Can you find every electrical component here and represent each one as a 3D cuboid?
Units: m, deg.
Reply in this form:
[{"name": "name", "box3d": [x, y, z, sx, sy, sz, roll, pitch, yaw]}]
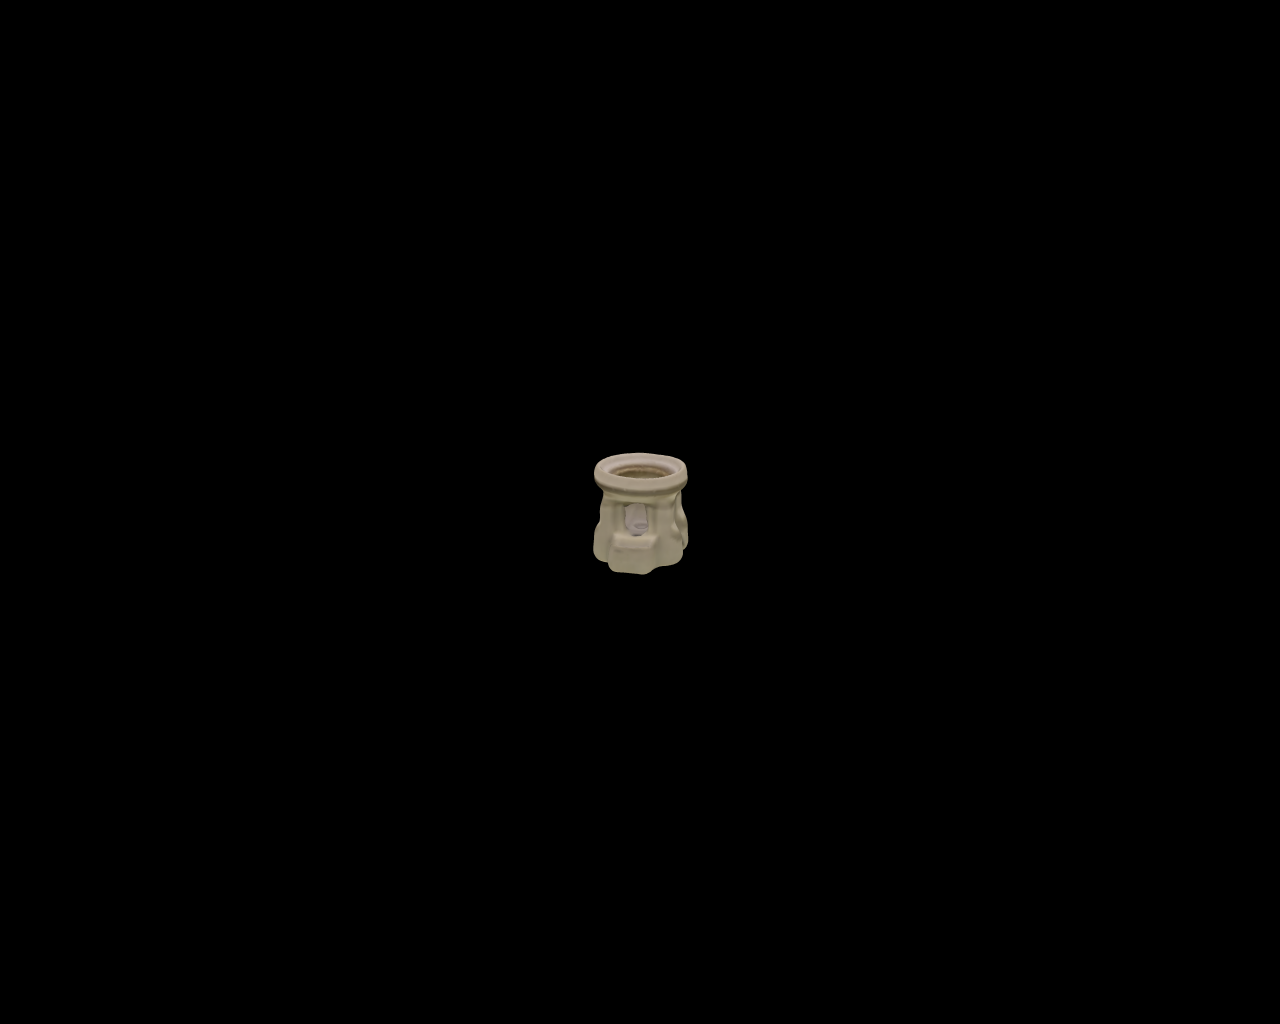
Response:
[{"name": "electrical component", "box3d": [0.001, -0.003, 0.650, 0.058, 0.056, 0.078, 4, 21, 11]}]
